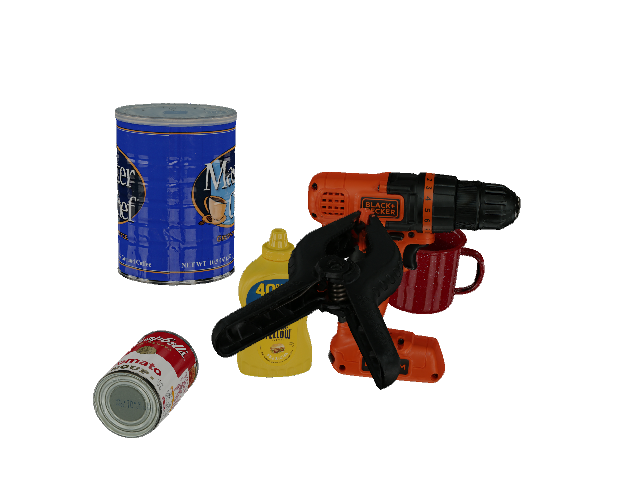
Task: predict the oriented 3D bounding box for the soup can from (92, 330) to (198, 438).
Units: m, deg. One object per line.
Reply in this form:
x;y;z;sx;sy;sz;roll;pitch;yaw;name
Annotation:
-0.164;0.134;1.003;0.068;0.068;0.102;0;16;13;soup can

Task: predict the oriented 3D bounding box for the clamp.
0.018;0.036;0.709;0.120;0.039;0.171;20;41;18;clamp

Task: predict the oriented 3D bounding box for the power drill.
0.079;0.030;0.950;0.184;0.188;0.057;4;17;9;power drill

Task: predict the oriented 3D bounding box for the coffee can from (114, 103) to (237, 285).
-0.124;-0.042;0.917;0.103;0.140;0.103;2;14;-1;coffee can

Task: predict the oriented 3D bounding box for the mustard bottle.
-0.056;0.077;1.349;0.096;0.192;0.058;0;21;-8;mustard bottle

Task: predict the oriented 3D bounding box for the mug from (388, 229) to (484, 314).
0.124;0.031;1.190;0.117;0.081;0.093;6;25;3;mug
